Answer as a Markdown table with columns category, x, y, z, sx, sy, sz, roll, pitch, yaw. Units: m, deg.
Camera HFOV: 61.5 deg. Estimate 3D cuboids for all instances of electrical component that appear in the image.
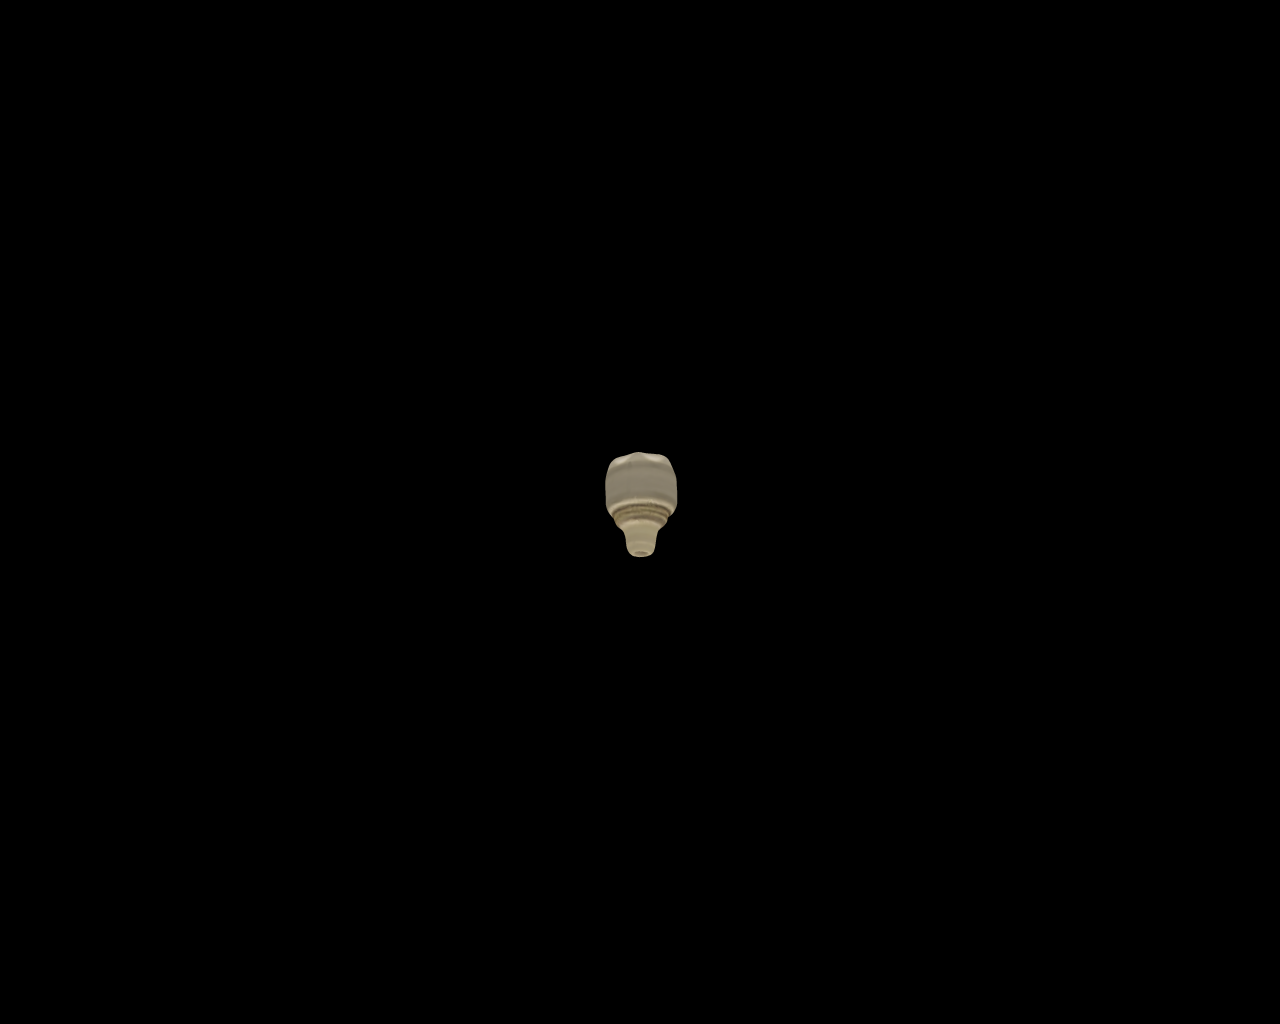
| category | x | y | z | sx | sy | sz | roll | pitch | yaw |
| --- | --- | --- | --- | --- | --- | --- | --- | --- | --- |
| electrical component | 0.001 | -0.003 | 0.650 | 0.043 | 0.062 | 0.043 | 0 | -22 | 0 |
